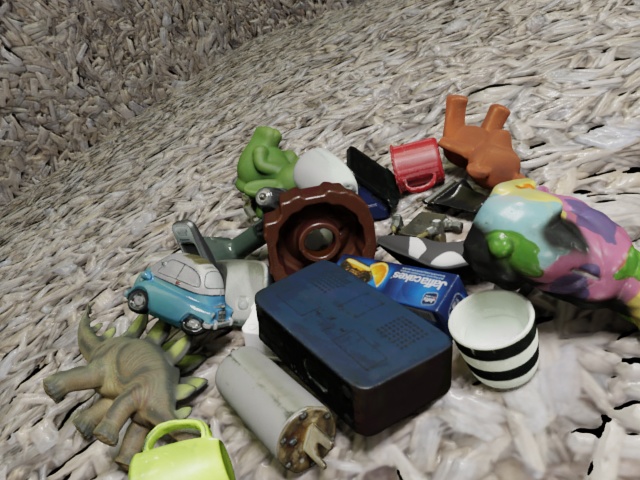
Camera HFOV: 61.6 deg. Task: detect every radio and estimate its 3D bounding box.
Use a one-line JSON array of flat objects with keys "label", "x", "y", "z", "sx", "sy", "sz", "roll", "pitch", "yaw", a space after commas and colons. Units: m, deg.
[{"label": "radio", "x": 0.029, "y": 0.114, "z": 0.628, "sx": 0.131, "sy": 0.073, "sz": 0.230, "roll": -23, "pitch": 34, "yaw": -30}]

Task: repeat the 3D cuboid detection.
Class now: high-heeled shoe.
[{"label": "high-heeled shoe", "x": 0.202, "y": -0.003, "z": 0.708, "sx": 0.249, "sy": 0.086, "sz": 0.145, "roll": 26, "pitch": 77, "yaw": 34}]

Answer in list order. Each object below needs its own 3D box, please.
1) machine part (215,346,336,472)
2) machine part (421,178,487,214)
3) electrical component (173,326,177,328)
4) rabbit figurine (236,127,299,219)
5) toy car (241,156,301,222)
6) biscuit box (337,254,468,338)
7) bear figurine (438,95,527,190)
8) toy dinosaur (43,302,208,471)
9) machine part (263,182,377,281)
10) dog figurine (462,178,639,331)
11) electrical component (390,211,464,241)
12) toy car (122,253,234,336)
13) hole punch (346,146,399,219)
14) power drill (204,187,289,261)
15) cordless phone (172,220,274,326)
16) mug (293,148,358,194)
[{"label": "machine part", "x": -0.058, "y": 0.193, "z": 0.636, "sx": 0.079, "sy": 0.079, "sz": 0.243, "roll": -39, "pitch": 32, "yaw": -21}, {"label": "machine part", "x": 0.228, "y": -0.062, "z": 0.852, "sx": 0.084, "sy": 0.039, "sz": 0.139, "roll": -28, "pitch": 27, "yaw": -12}, {"label": "electrical component", "x": -0.213, "y": 0.095, "z": 0.930, "sx": 0.075, "sy": 0.047, "sz": 0.119, "roll": -16, "pitch": 29, "yaw": 53}, {"label": "rabbit figurine", "x": -0.079, "y": -0.123, "z": 1.005, "sx": 0.170, "sy": 0.121, "sz": 0.159, "roll": 23, "pitch": 62, "yaw": 40}, {"label": "toy car", "x": -0.075, "y": -0.113, "z": 1.140, "sx": 0.202, "sy": 0.073, "sz": 0.056, "roll": -33, "pitch": 33, "yaw": -12}, {"label": "biscuit box", "x": 0.097, "y": 0.071, "z": 0.714, "sx": 0.203, "sy": 0.059, "sz": 0.063, "roll": 10, "pitch": 52, "yaw": 47}, {"label": "bear figurine", "x": 0.267, "y": -0.156, "z": 0.867, "sx": 0.120, "sy": 0.131, "sz": 0.196, "roll": 11, "pitch": 16, "yaw": -8}, {"label": "toy dinosaur", "x": -0.289, "y": 0.195, "z": 0.801, "sx": 0.472, "sy": 0.104, "sz": 0.198, "roll": 17, "pitch": 43, "yaw": 40}, {"label": "machine part", "x": -0.002, "y": -0.002, "z": 0.804, "sx": 0.179, "sy": 0.179, "sz": 0.056, "roll": -26, "pitch": 27, "yaw": 2}, {"label": "dog figurine", "x": 0.273, "y": 0.031, "z": 0.527, "sx": 0.219, "sy": 0.108, "sz": 0.191, "roll": 35, "pitch": 21, "yaw": 33}, {"label": "electrical component", "x": 0.158, "y": -0.019, "z": 0.829, "sx": 0.078, "sy": 0.045, "sz": 0.102, "roll": -41, "pitch": 32, "yaw": -20}, {"label": "toy car", "x": -0.198, "y": 0.071, "z": 0.787, "sx": 0.162, "sy": 0.103, "sz": 0.109, "roll": 18, "pitch": 4, "yaw": 22}, {"label": "hole punch", "x": 0.075, "y": -0.089, "z": 0.962, "sx": 0.092, "sy": 0.116, "sz": 0.142, "roll": -53, "pitch": 17, "yaw": 28}, {"label": "power drill", "x": -0.110, "y": -0.021, "z": 0.923, "sx": 0.207, "sy": 0.086, "sz": 0.232, "roll": -35, "pitch": -16, "yaw": 19}, {"label": "cordless phone", "x": -0.147, "y": 0.042, "z": 0.839, "sx": 0.147, "sy": 0.184, "sz": 0.089, "roll": -1, "pitch": 34, "yaw": 39}, {"label": "mug", "x": 0.013, "y": -0.080, "z": 0.864, "sx": 0.081, "sy": 0.109, "sz": 0.107, "roll": -12, "pitch": 32, "yaw": -23}]
